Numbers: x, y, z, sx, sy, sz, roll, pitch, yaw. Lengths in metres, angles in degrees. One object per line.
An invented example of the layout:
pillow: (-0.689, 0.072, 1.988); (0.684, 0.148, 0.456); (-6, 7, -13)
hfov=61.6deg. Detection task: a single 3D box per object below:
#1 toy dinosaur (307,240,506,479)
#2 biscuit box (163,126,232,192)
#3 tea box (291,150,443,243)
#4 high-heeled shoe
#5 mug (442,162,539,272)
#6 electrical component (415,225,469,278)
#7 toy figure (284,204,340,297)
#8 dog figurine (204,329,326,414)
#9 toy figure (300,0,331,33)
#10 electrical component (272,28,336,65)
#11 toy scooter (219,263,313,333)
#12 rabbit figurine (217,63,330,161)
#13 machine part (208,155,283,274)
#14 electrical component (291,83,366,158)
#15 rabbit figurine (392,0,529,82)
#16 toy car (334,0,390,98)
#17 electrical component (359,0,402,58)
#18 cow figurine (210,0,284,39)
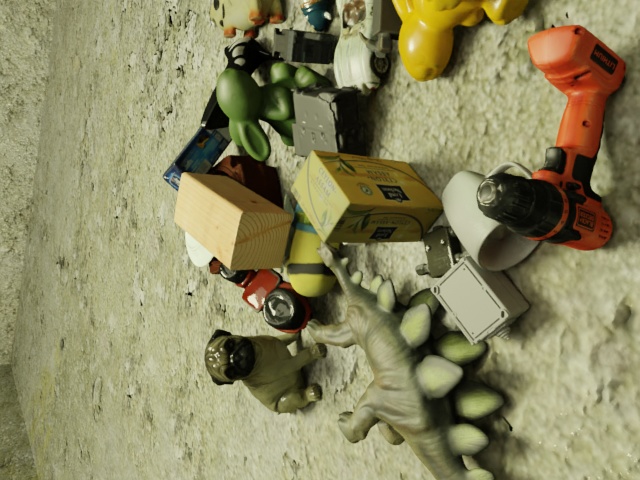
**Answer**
toy dinosaur: (0.113, 0.182, 0.664); (0.198, 0.105, 0.472); (-47, 59, 35)
biscuit box: (-0.216, -0.174, 1.012); (0.063, 0.059, 0.203); (-25, 31, 47)
tea box: (0.061, -0.051, 0.673); (0.098, 0.169, 0.068); (56, 129, 32)
high-heeled shoe: (-0.170, -0.280, 0.945); (0.145, 0.249, 0.086); (16, 141, 30)
mug: (0.186, -0.039, 0.592); (0.107, 0.081, 0.109); (59, 138, 45)
electrical component: (0.154, 0.013, 0.675); (0.094, 0.021, 0.063); (-26, 70, 48)
toy figure: (-0.005, -0.003, 0.818); (0.089, 0.082, 0.180); (28, 105, 64)
dog figurine: (-0.105, 0.219, 0.857); (0.121, 0.190, 0.172); (15, 103, 50)
toy figure: (-0.006, -0.412, 0.852); (0.064, 0.058, 0.154); (-91, 6, -82)
electrical component: (-0.018, -0.300, 0.836); (0.119, 0.075, 0.047); (37, 127, 49)
toy scooter: (-0.076, 0.093, 0.894); (0.184, 0.135, 0.075); (35, 88, 26)
rabbit figurine: (-0.095, -0.217, 0.865); (0.121, 0.170, 0.159); (42, 121, 44)
machine part: (-0.159, -0.044, 1.008); (0.201, 0.087, 0.201); (-25, 69, 48)
electrical component: (0.012, -0.159, 0.797); (0.115, 0.058, 0.134); (27, 130, 50)
rabbit figurine: (0.136, -0.276, 0.635); (0.173, 0.122, 0.162); (109, 144, -49)
toy car: (0.058, -0.305, 0.769); (0.074, 0.056, 0.201); (4, 92, 51)
electrical component: (0.093, -0.297, 0.715); (0.045, 0.078, 0.102); (-174, 80, -71)
cow figurine: (-0.149, -0.444, 1.003); (0.195, 0.085, 0.127); (3, 98, 53)
